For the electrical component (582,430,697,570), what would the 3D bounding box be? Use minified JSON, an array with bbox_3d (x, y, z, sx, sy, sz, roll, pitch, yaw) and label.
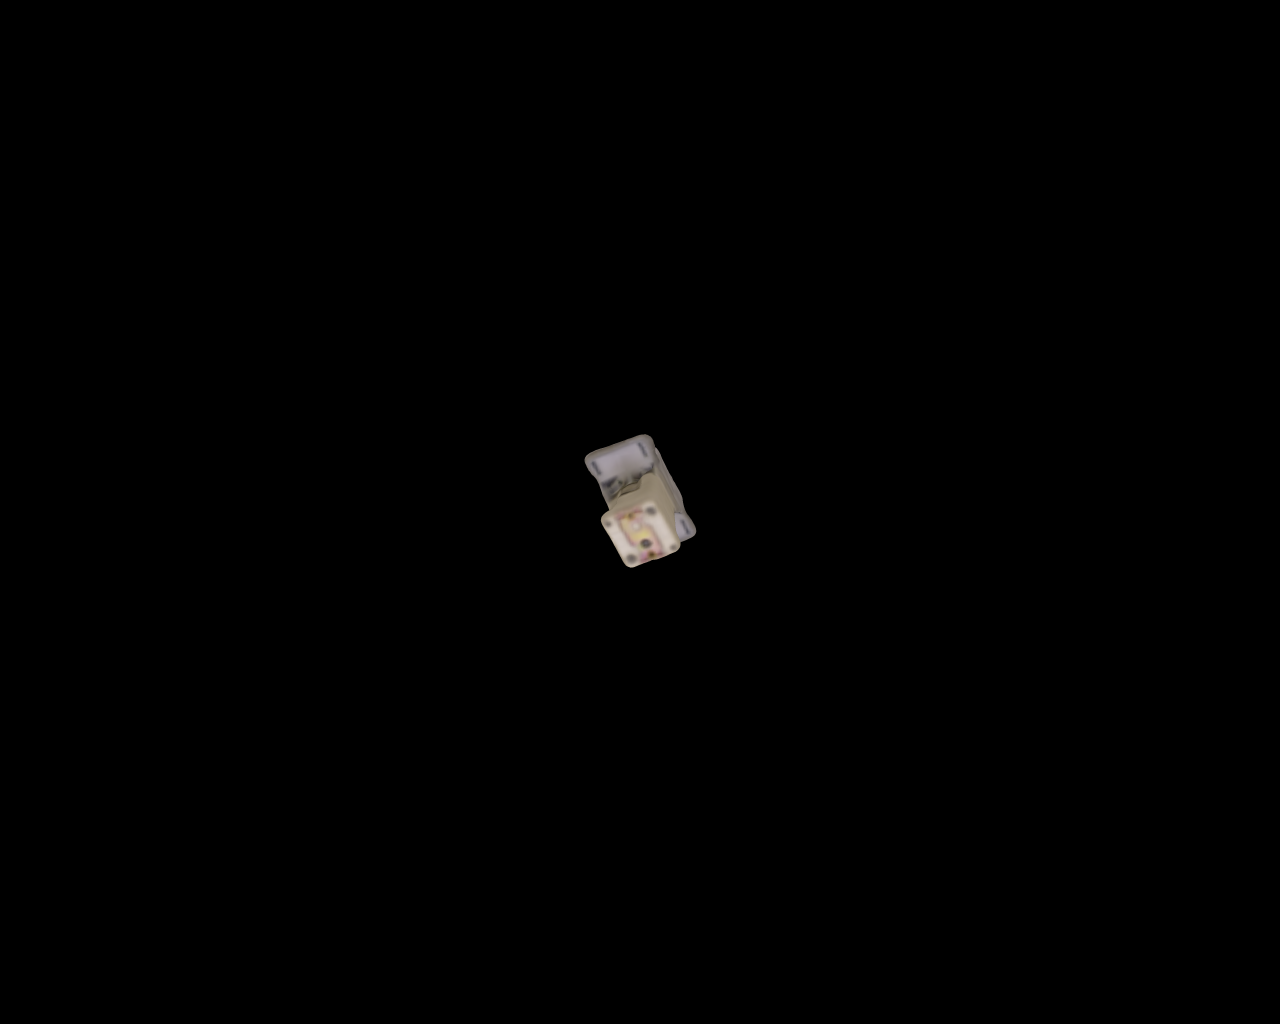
[{"bbox_3d":[0.001,-0.003,0.650,0.042,0.081,0.064,-21,32,14],"label":"electrical component"}]
